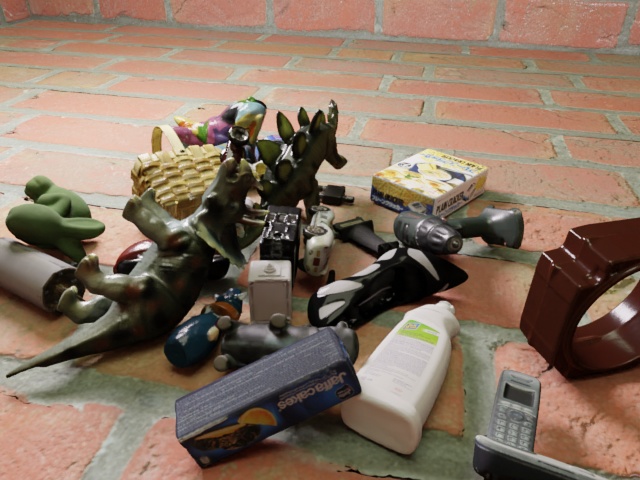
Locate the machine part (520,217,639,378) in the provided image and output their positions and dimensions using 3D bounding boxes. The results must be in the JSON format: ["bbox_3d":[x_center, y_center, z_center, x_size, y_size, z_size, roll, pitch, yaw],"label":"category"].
[{"bbox_3d":[0.379,0.078,0.699,0.201,0.200,0.087,-6,34,-12],"label":"machine part"}]

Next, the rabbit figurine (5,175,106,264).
[{"bbox_3d":[-0.459,-0.020,0.913,0.159,0.121,0.170,31,5,-9],"label":"rabbit figurine"}]

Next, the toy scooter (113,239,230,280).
[{"bbox_3d":[-0.246,0.024,0.896,0.184,0.075,0.135,-5,32,-16],"label":"toy scooter"}]

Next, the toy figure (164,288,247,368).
[{"bbox_3d":[-0.155,0.119,0.758,0.064,0.057,0.154,20,31,19],"label":"toy figure"}]

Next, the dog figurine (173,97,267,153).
[{"bbox_3d":[-0.252,-0.272,1.297,0.219,0.191,0.108,14,37,-9],"label":"dog figurine"}]

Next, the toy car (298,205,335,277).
[{"bbox_3d":[-0.002,-0.003,0.921,0.056,0.073,0.202,10,21,0],"label":"toy car"}]

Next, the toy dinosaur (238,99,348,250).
[{"bbox_3d":[-0.053,-0.128,1.030,0.105,0.198,0.471,7,54,25],"label":"toy dinosaur"}]

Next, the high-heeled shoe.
[{"bbox_3d":[0.106,0.085,0.801,0.249,0.086,0.145,-3,33,4],"label":"high-heeled shoe"}]

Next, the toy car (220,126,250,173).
[{"bbox_3d":[-0.159,-0.108,0.938,0.053,0.089,0.202,17,59,-12],"label":"toy car"}]

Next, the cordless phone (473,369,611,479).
[{"bbox_3d":[0.248,0.219,0.583,0.147,0.088,0.184,13,29,20],"label":"cordless phone"}]

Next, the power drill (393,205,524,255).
[{"bbox_3d":[0.244,-0.012,0.923,0.207,0.085,0.232,-10,11,-18],"label":"power drill"}]

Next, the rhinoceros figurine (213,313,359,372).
[{"bbox_3d":[-0.045,0.139,0.692,0.190,0.112,0.073,-4,70,19],"label":"rhinoceros figurine"}]

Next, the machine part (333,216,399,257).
[{"bbox_3d":[0.088,-0.006,0.990,0.084,0.039,0.139,-12,31,-36],"label":"machine part"}]

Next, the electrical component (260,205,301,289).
[{"bbox_3d":[-0.063,0.011,0.882,0.058,0.114,0.134,6,31,0],"label":"electrical component"}]

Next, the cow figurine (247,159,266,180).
[{"bbox_3d":[-0.124,-0.153,1.195,0.167,0.068,0.098,-1,26,-10],"label":"cow figurine"}]

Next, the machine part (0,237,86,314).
[{"bbox_3d":[-0.451,0.053,0.838,0.243,0.079,0.079,17,35,25],"label":"machine part"}]

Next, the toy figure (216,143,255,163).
[{"bbox_3d":[-0.232,-0.172,1.202,0.180,0.089,0.082,-34,11,-37],"label":"toy figure"}]

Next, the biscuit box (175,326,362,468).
[{"bbox_3d":[-0.058,0.175,0.603,0.203,0.059,0.063,-25,33,-2],"label":"biscuit box"}]

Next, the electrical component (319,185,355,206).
[{"bbox_3d":[0.030,-0.098,1.153,0.094,0.021,0.063,8,31,12],"label":"electrical component"}]

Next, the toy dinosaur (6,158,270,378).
[{"bbox_3d":[-0.231,0.057,0.767,0.192,0.405,0.131,34,-13,-9],"label":"toy dinosaur"}]
